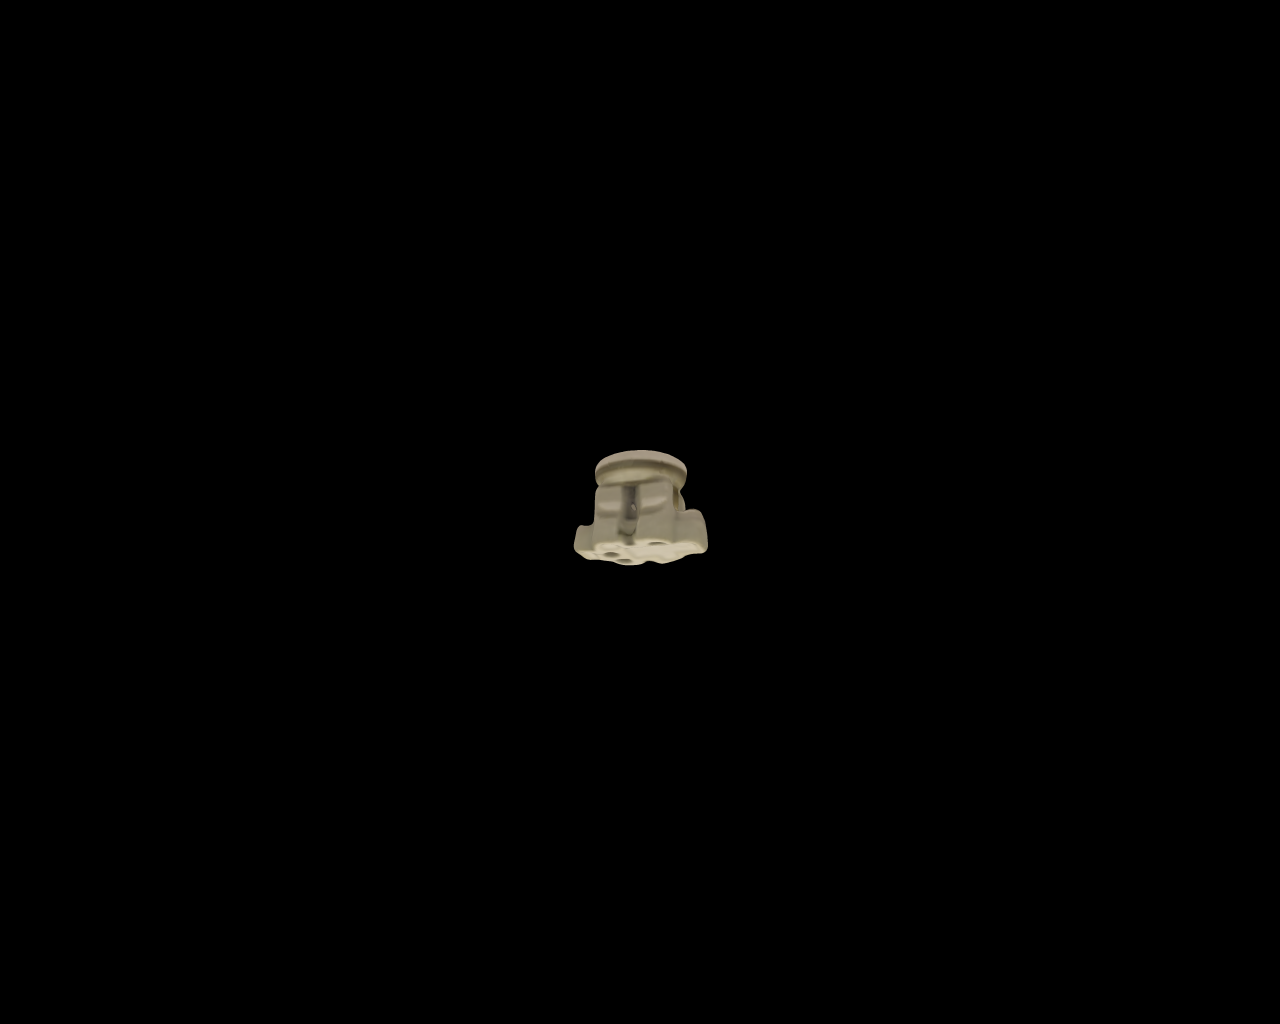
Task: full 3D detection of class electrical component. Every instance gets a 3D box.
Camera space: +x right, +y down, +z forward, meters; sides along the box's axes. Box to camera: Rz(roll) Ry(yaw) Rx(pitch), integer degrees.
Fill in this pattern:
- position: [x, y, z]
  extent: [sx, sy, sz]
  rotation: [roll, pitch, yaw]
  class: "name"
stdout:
- position: [0.001, -0.003, 0.650]
  extent: [0.078, 0.057, 0.058]
  rotation: [-6, -19, 16]
  class: "electrical component"
